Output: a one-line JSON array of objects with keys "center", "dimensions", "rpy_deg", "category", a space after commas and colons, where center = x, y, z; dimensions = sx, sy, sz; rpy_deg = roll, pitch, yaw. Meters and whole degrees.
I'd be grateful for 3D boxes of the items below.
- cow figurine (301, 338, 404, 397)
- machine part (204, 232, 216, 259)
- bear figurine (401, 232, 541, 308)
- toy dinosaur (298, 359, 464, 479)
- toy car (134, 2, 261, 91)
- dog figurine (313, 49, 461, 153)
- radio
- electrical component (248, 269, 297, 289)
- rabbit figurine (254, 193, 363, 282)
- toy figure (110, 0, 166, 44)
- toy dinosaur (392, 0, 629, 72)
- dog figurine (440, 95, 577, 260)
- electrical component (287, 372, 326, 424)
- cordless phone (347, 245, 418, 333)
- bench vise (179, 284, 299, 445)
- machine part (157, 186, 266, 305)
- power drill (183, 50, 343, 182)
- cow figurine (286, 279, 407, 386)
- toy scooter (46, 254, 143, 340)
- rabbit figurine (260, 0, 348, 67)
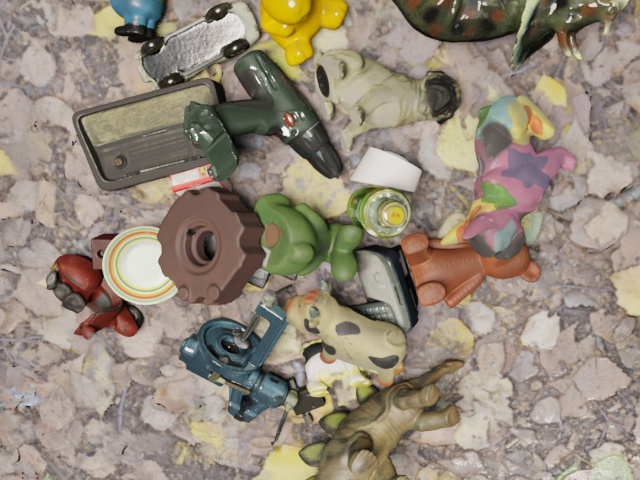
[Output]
[{"center": [0.053, 0.202, 0.912], "dimensions": [0.167, 0.068, 0.098], "rpy_deg": [-14, 63, 4], "category": "cow figurine"}, {"center": [-0.154, 0.017, 0.856], "dimensions": [0.084, 0.039, 0.138], "rpy_deg": [24, 101, 2], "category": "machine part"}, {"center": [0.239, 0.034, 0.840], "dimensions": [0.196, 0.132, 0.120], "rpy_deg": [-16, 73, 12], "category": "bear figurine"}, {"center": [0.062, 0.338, 0.856], "dimensions": [0.471, 0.199, 0.105], "rpy_deg": [-36, 99, -23], "category": "toy dinosaur"}, {"center": [-0.190, -0.297, 0.829], "dimensions": [0.202, 0.056, 0.073], "rpy_deg": [-24, 105, 9], "category": "toy car"}, {"center": [0.102, -0.238, 0.818], "dimensions": [0.190, 0.121, 0.172], "rpy_deg": [-22, 85, -17], "category": "dog figurine"}, {"center": [-0.254, -0.163, 0.849], "dimensions": [0.230, 0.073, 0.131], "rpy_deg": [-13, 101, 6], "category": "radio"}, {"center": [-0.095, 0.041, 0.898], "dimensions": [0.119, 0.048, 0.074], "rpy_deg": [24, 102, -1], "category": "electrical component"}, {"center": [-0.002, -0.002, 0.823], "dimensions": [0.170, 0.159, 0.121], "rpy_deg": [1, 99, -42], "category": "rabbit figurine"}, {"center": [-0.267, -0.391, 0.800], "dimensions": [0.089, 0.082, 0.180], "rpy_deg": [0, 97, -8], "category": "toy figure"}, {"center": [0.206, -0.350, 0.771], "dimensions": [0.405, 0.131, 0.192], "rpy_deg": [6, 102, 8], "category": "toy dinosaur"}, {"center": [0.253, -0.081, 0.784], "dimensions": [0.219, 0.108, 0.191], "rpy_deg": [-40, 95, -15], "category": "dog figurine"}, {"center": [-0.021, 0.281, 0.957], "dimensions": [0.063, 0.021, 0.094], "rpy_deg": [-21, 100, 7], "category": "electrical component"}, {"center": [0.061, 0.089, 0.886], "dimensions": [0.184, 0.089, 0.146], "rpy_deg": [-14, 107, 20], "category": "cordless phone"}, {"center": [-0.111, 0.188, 0.888], "dimensions": [0.224, 0.129, 0.240], "rpy_deg": [34, 115, 6], "category": "bench vise"}, {"center": [-0.167, 0.008, 0.800], "dimensions": [0.180, 0.056, 0.179], "rpy_deg": [-1, 87, 30], "category": "machine part"}, {"center": [-0.080, -0.159, 0.789], "dimensions": [0.207, 0.086, 0.232], "rpy_deg": [-35, 96, -36], "category": "power drill"}, {"center": [0.039, 0.138, 0.822], "dimensions": [0.195, 0.085, 0.127], "rpy_deg": [21, 139, 8], "category": "cow figurine"}, {"center": [-0.381, 0.102, 0.881], "dimensions": [0.184, 0.135, 0.075], "rpy_deg": [45, 103, -5], "category": "toy scooter"}, {"center": [-0.041, -0.342, 0.752], "dimensions": [0.122, 0.173, 0.162], "rpy_deg": [-33, 103, 13], "category": "rabbit figurine"}]
